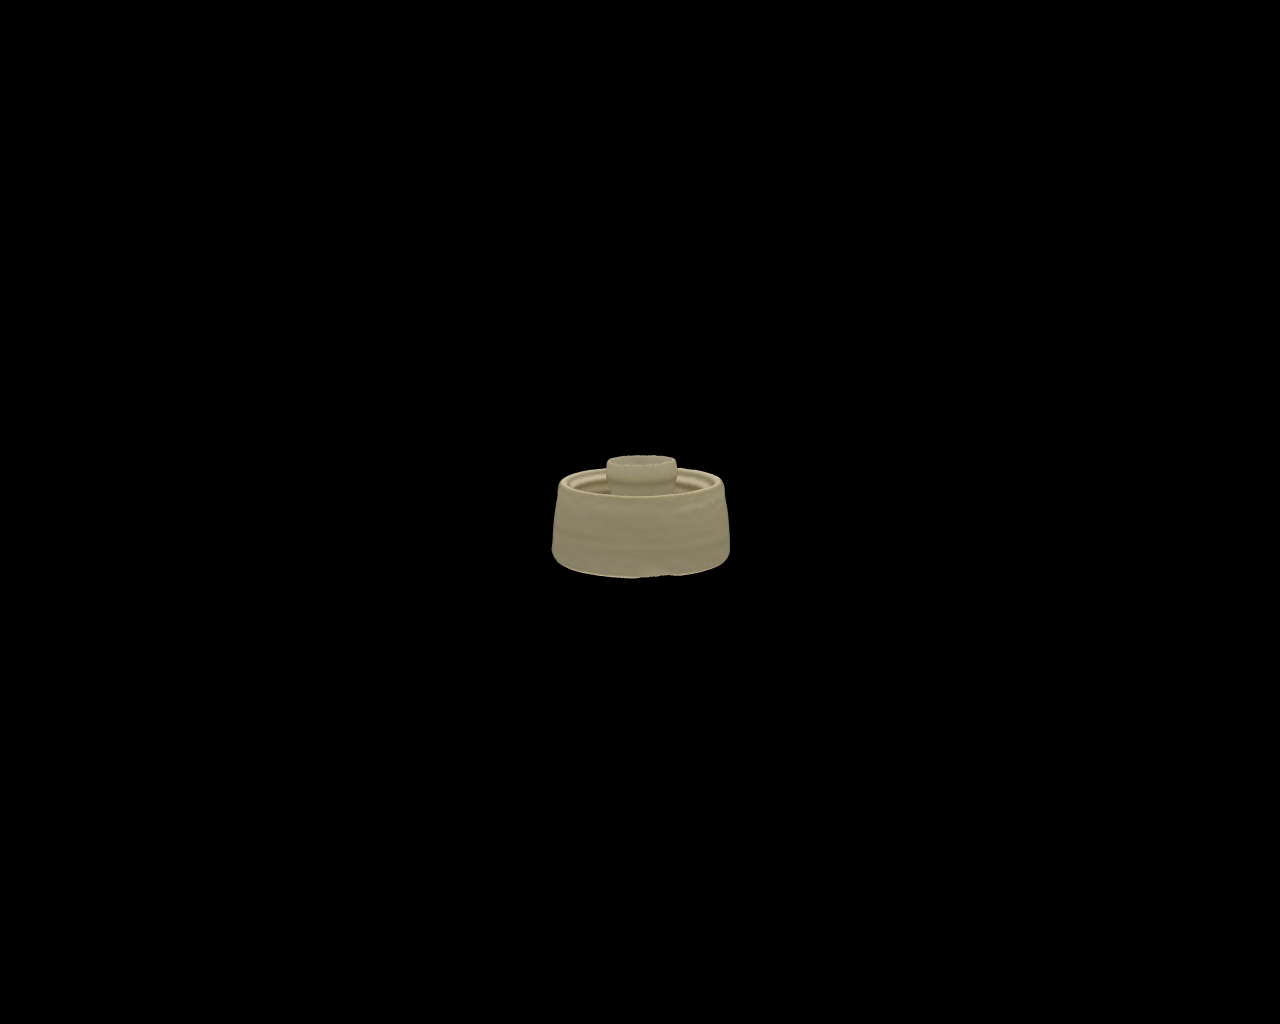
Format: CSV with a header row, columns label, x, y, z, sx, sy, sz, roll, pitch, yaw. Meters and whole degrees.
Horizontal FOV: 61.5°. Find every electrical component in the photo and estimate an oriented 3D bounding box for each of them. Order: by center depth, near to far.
label,x,y,z,sx,sy,sz,roll,pitch,yaw
electrical component,0.001,-0.003,0.650,0.108,0.060,0.108,0,12,0
